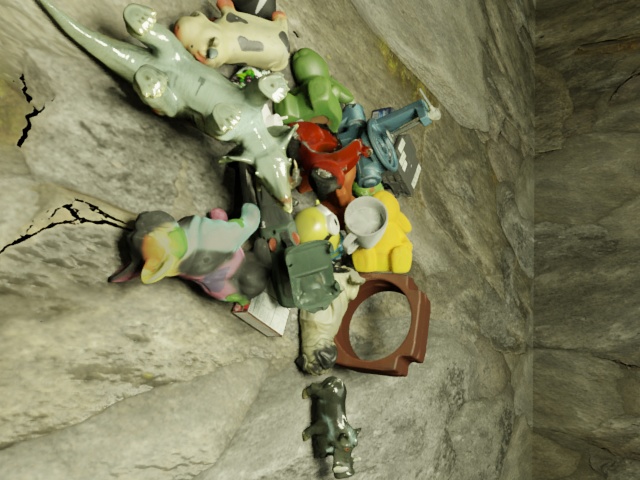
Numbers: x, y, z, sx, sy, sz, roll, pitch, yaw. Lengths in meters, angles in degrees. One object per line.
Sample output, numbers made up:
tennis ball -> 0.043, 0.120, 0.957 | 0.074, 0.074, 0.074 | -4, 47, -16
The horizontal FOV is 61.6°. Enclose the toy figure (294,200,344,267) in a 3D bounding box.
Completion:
toy figure -> 0.000, 0.000, 1.031 | 0.089, 0.082, 0.180 | -46, 159, -14

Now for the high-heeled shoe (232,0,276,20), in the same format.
high-heeled shoe -> -0.158, -0.428, 0.864 | 0.145, 0.086, 0.248 | -49, 122, -43

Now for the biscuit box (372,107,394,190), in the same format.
biscuit box -> 0.155, -0.224, 1.323 | 0.062, 0.059, 0.202 | 30, 63, -50

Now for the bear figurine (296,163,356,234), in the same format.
bear figurine -> 0.018, -0.091, 1.086 | 0.195, 0.132, 0.120 | 87, -1, -50

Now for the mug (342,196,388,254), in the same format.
mug -> 0.084, -0.015, 1.038 | 0.109, 0.081, 0.107 | -57, 162, -15

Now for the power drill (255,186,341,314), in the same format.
power drill -> -0.048, 0.014, 0.847 | 0.086, 0.207, 0.231 | -17, 109, -22

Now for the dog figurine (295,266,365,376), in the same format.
dog figurine -> 0.016, 0.156, 1.074 | 0.172, 0.121, 0.190 | -18, 116, -52

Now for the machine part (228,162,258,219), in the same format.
machine part -> -0.129, -0.074, 0.890 | 0.039, 0.084, 0.139 | 0, 77, -20

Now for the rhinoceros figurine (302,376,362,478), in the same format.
rhinoceros figurine -> 0.029, 0.362, 1.048 | 0.073, 0.112, 0.190 | 6, 74, -58

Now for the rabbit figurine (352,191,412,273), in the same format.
rabbit figurine -> 0.146, -0.020, 1.149 | 0.162, 0.122, 0.173 | -18, 103, -64

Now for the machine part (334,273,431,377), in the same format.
machine part -> 0.121, 0.174, 1.114 | 0.087, 0.202, 0.201 | 40, 56, -52

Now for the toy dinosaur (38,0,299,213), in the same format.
toy dinosaur -> -0.178, -0.200, 0.750 | 0.405, 0.192, 0.131 | 33, 75, -8

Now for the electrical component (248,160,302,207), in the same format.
electrical component -> -0.078, -0.109, 0.946 | 0.045, 0.102, 0.078 | -48, 149, -38

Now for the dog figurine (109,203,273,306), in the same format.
dog figurine -> -0.182, 0.035, 0.772 | 0.219, 0.109, 0.191 | -31, 116, -48

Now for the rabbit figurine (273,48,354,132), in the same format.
rabbit figurine -> -0.002, -0.296, 1.052 | 0.159, 0.121, 0.170 | 20, 56, -47

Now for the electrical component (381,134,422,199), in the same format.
electrical component -> 0.184, -0.181, 1.258 | 0.134, 0.058, 0.115 | 56, 44, -36

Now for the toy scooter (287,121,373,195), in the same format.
toy scooter -> 0.013, -0.161, 0.969 | 0.135, 0.184, 0.075 | -26, 143, -18

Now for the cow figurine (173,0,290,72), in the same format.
cow figurine -> -0.138, -0.311, 0.854 | 0.195, 0.085, 0.127 | -1, 65, -33

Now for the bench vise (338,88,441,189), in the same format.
bench vise -> 0.131, -0.228, 1.114 | 0.128, 0.241, 0.224 | 38, 38, -44
